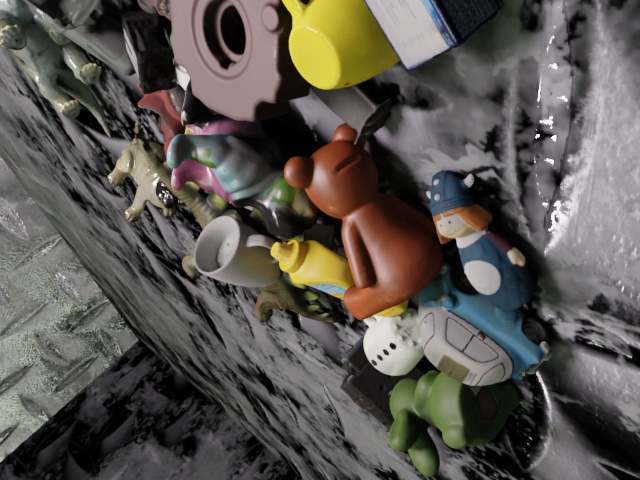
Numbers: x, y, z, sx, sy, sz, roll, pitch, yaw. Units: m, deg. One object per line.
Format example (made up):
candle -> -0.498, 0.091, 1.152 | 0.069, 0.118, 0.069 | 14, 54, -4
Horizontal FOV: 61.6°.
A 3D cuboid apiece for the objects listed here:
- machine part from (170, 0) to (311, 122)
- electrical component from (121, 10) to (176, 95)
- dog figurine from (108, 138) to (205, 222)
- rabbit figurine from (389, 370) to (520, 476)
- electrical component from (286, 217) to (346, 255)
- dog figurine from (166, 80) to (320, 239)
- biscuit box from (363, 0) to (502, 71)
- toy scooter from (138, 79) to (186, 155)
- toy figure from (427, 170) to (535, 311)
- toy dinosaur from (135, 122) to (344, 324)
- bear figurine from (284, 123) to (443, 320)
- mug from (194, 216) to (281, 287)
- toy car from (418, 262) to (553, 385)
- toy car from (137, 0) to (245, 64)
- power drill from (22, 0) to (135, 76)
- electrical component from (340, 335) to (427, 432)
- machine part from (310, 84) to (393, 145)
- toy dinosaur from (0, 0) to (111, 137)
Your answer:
machine part -> -0.080, -0.202, 0.520 | 0.180, 0.056, 0.179 | 24, 129, 34
electrical component -> -0.225, -0.258, 0.692 | 0.119, 0.048, 0.074 | 64, 157, 17
dog figurine -> -0.276, -0.126, 0.944 | 0.191, 0.121, 0.172 | -21, 95, 49
rabbit figurine -> 0.161, 0.236, 0.736 | 0.121, 0.159, 0.170 | 43, 146, -15
electrical component -> -0.002, -0.002, 0.759 | 0.094, 0.021, 0.063 | 6, 119, -7
dog figurine -> -0.074, -0.103, 0.685 | 0.219, 0.191, 0.108 | 14, 156, -10
biscuit box -> 0.044, -0.226, 0.377 | 0.202, 0.063, 0.059 | 54, 153, -15
toy scooter -> -0.220, -0.176, 0.816 | 0.135, 0.075, 0.183 | 30, 146, 28
toy figure -> 0.157, 0.000, 0.537 | 0.064, 0.058, 0.154 | -34, 99, 24
toy dinosaur -> -0.120, 0.005, 0.846 | 0.471, 0.105, 0.199 | 39, 140, -24
bear figurine -> 0.043, -0.020, 0.604 | 0.196, 0.120, 0.132 | 48, 157, 0
mug -> -0.093, 0.020, 0.716 | 0.110, 0.081, 0.107 | -19, 149, 28
toy car -> 0.171, 0.112, 0.618 | 0.162, 0.103, 0.109 | 39, 154, 19
toy car -> -0.151, -0.261, 0.624 | 0.202, 0.053, 0.089 | 44, 151, 5
power drill -> -0.344, -0.314, 0.712 | 0.232, 0.086, 0.207 | 35, 173, -14
electrical component -> 0.100, 0.217, 0.851 | 0.134, 0.115, 0.058 | 43, 151, 3
machine part -> 0.013, -0.163, 0.538 | 0.139, 0.039, 0.084 | 49, 148, -1
toy dinosaur -> -0.491, -0.348, 0.937 | 0.192, 0.131, 0.404 | 51, 160, 19
